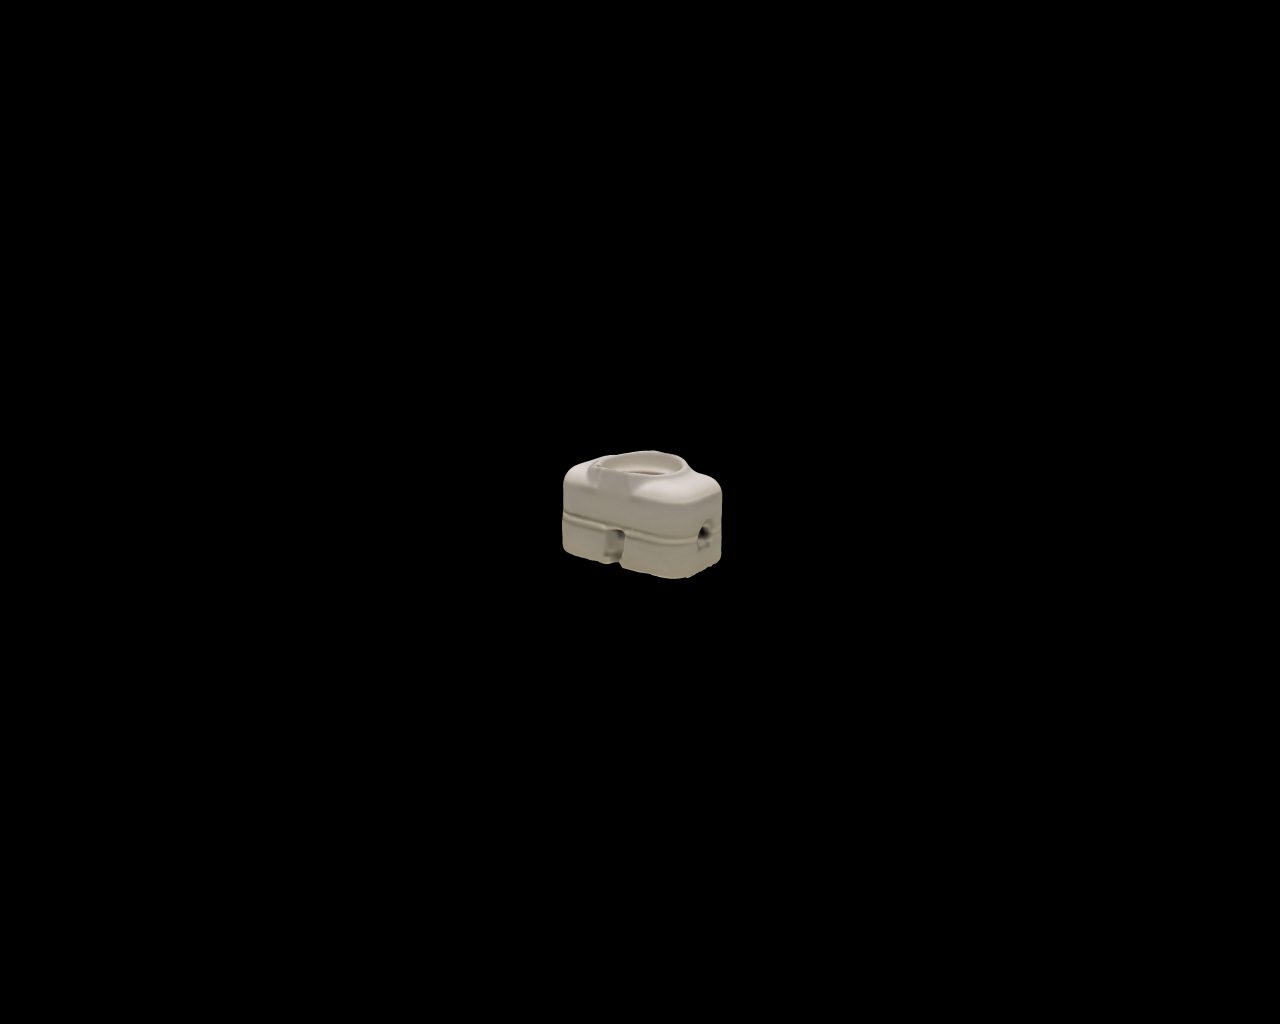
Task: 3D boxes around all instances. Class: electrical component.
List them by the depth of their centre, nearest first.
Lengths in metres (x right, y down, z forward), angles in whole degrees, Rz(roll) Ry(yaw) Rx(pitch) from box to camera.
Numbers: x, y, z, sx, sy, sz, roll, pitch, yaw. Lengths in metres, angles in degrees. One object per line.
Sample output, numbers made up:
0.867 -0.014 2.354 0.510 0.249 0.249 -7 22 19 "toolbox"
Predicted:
0.001 -0.003 0.650 0.095 0.059 0.054 14 22 36 "electrical component"
